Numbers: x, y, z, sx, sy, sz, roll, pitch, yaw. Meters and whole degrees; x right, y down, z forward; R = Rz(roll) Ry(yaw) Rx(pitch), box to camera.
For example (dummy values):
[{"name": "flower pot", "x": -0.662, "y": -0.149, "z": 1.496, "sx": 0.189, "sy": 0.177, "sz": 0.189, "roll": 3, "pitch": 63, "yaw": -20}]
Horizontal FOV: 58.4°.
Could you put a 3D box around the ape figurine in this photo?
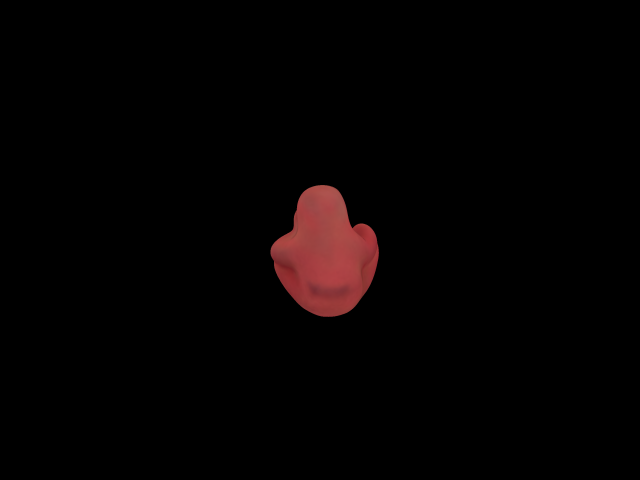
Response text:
[{"name": "ape figurine", "x": 0.004, "y": 0.001, "z": 0.400, "sx": 0.077, "sy": 0.092, "sz": 0.076, "roll": 2, "pitch": 40, "yaw": 2}]
